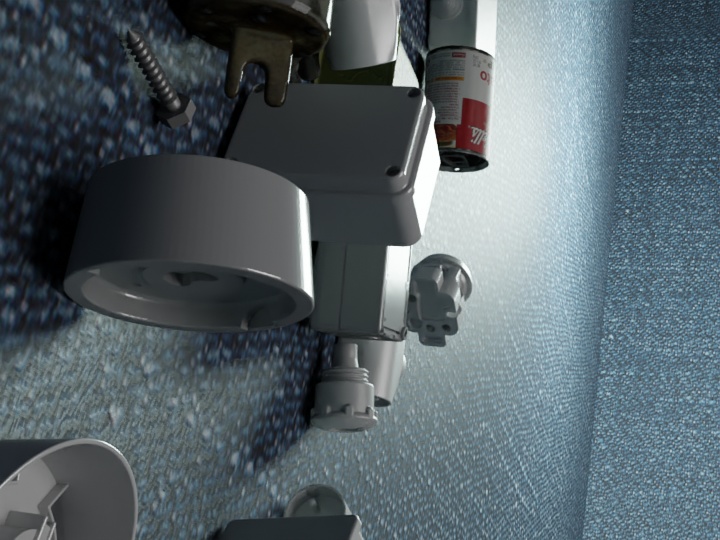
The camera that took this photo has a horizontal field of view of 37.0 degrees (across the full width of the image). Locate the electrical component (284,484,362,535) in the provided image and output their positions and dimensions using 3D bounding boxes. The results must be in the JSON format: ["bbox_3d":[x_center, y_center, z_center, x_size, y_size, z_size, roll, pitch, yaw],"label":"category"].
[{"bbox_3d":[-0.021,0.187,0.750,0.081,0.043,0.043,70,29,-50],"label":"electrical component"}]

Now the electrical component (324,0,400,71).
[{"bbox_3d":[-0.010,-0.174,0.709,0.079,0.044,0.077,25,-52,63],"label":"electrical component"}]

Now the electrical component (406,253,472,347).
[{"bbox_3d":[0.070,0.022,0.979,0.057,0.058,0.078,-61,148,-48],"label":"electrical component"}]

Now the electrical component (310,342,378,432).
[{"bbox_3d":[-0.011,0.084,0.768,0.048,0.048,0.062,42,46,-67],"label":"electrical component"}]

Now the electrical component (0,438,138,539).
[{"bbox_3d":[-0.129,0.107,0.383,0.099,0.064,0.099,3,90,-72],"label":"electrical component"}]

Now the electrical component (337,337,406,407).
[{"bbox_3d":[0.013,0.068,0.836,0.079,0.043,0.077,52,44,-63],"label":"electrical component"}]

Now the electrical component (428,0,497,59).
[{"bbox_3d":[0.100,-0.248,1.043,0.100,0.048,0.099,0,93,-72],"label":"electrical component"}]

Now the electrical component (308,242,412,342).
[{"bbox_3d":[0.000,0.000,0.760,0.062,0.061,0.096,27,67,-70],"label":"electrical component"}]

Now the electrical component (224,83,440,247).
[{"bbox_3d":[-0.016,-0.063,0.624,0.057,0.113,0.078,73,27,-52],"label":"electrical component"}]

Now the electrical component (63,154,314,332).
[{"bbox_3d":[-0.073,-0.015,0.477,0.108,0.108,0.060,47,43,-65],"label":"electrical component"}]

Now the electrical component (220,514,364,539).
[{"bbox_3d":[-0.043,0.187,0.602,0.048,0.100,0.099,66,29,-29],"label":"electrical component"}]
